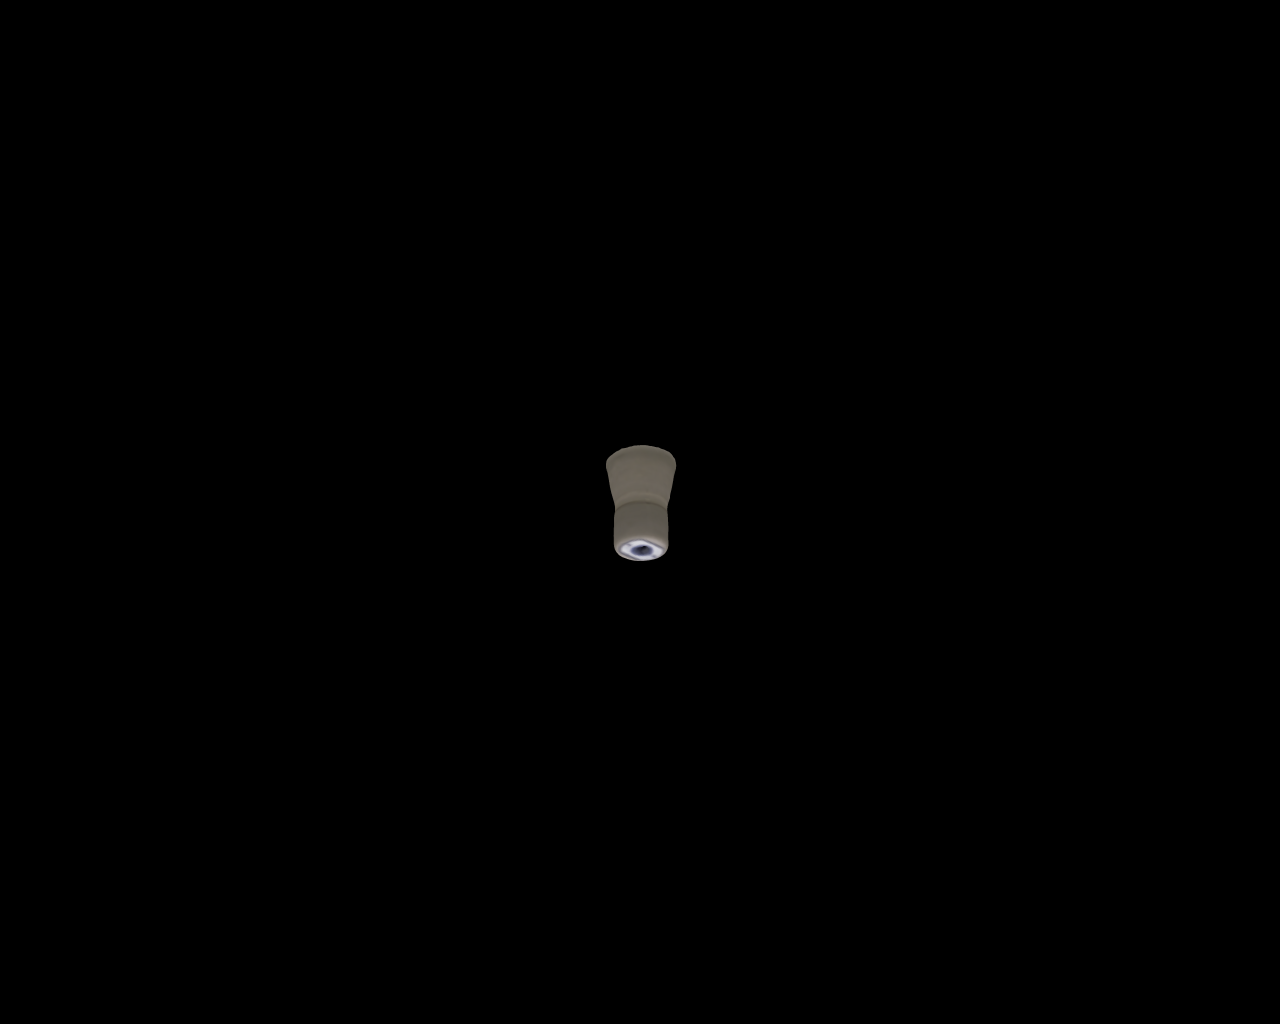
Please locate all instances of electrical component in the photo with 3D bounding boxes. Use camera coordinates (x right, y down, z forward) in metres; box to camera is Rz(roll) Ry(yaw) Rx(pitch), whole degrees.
[{"bbox_3d":[0.001,-0.003,0.650,0.044,0.065,0.044,0,-30,0],"label":"electrical component"}]
